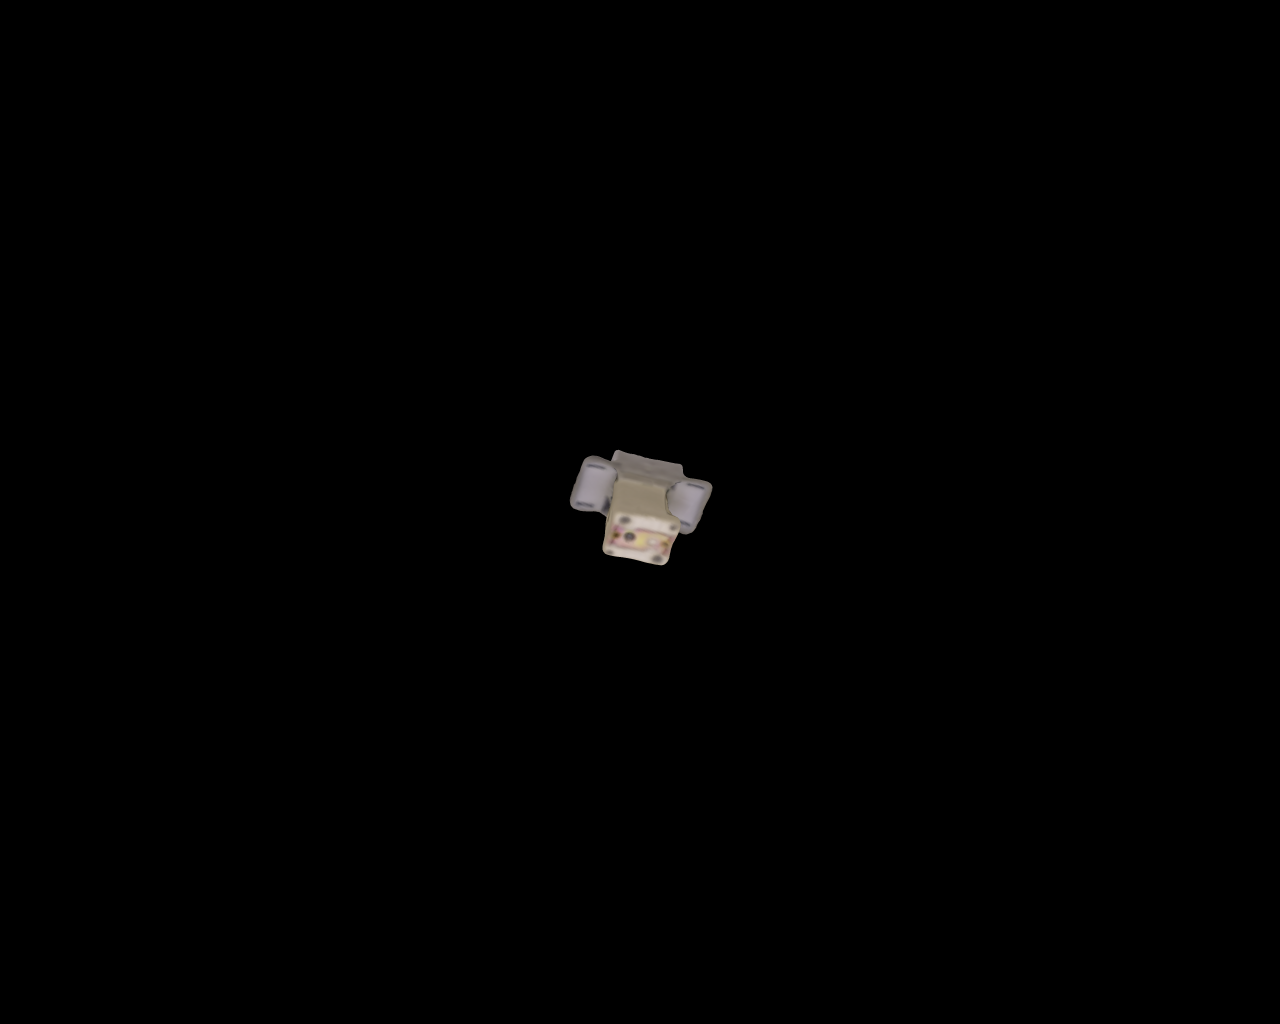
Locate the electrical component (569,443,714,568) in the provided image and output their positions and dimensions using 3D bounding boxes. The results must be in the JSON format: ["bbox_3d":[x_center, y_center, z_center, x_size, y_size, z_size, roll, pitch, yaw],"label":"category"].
[{"bbox_3d":[0.001,-0.003,0.650,0.081,0.042,0.064,12,40,-10],"label":"electrical component"}]
